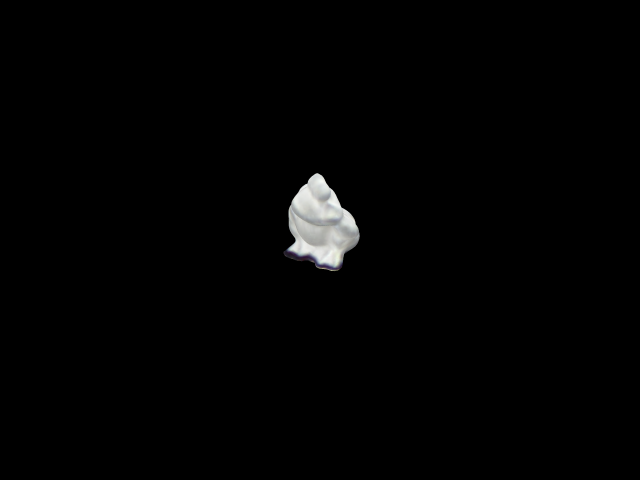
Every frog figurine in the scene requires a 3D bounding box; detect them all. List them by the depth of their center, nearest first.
[{"bbox_3d":[0.003,-0.043,0.850,0.124,0.156,0.139,-18,33,-31],"label":"frog figurine"}]
